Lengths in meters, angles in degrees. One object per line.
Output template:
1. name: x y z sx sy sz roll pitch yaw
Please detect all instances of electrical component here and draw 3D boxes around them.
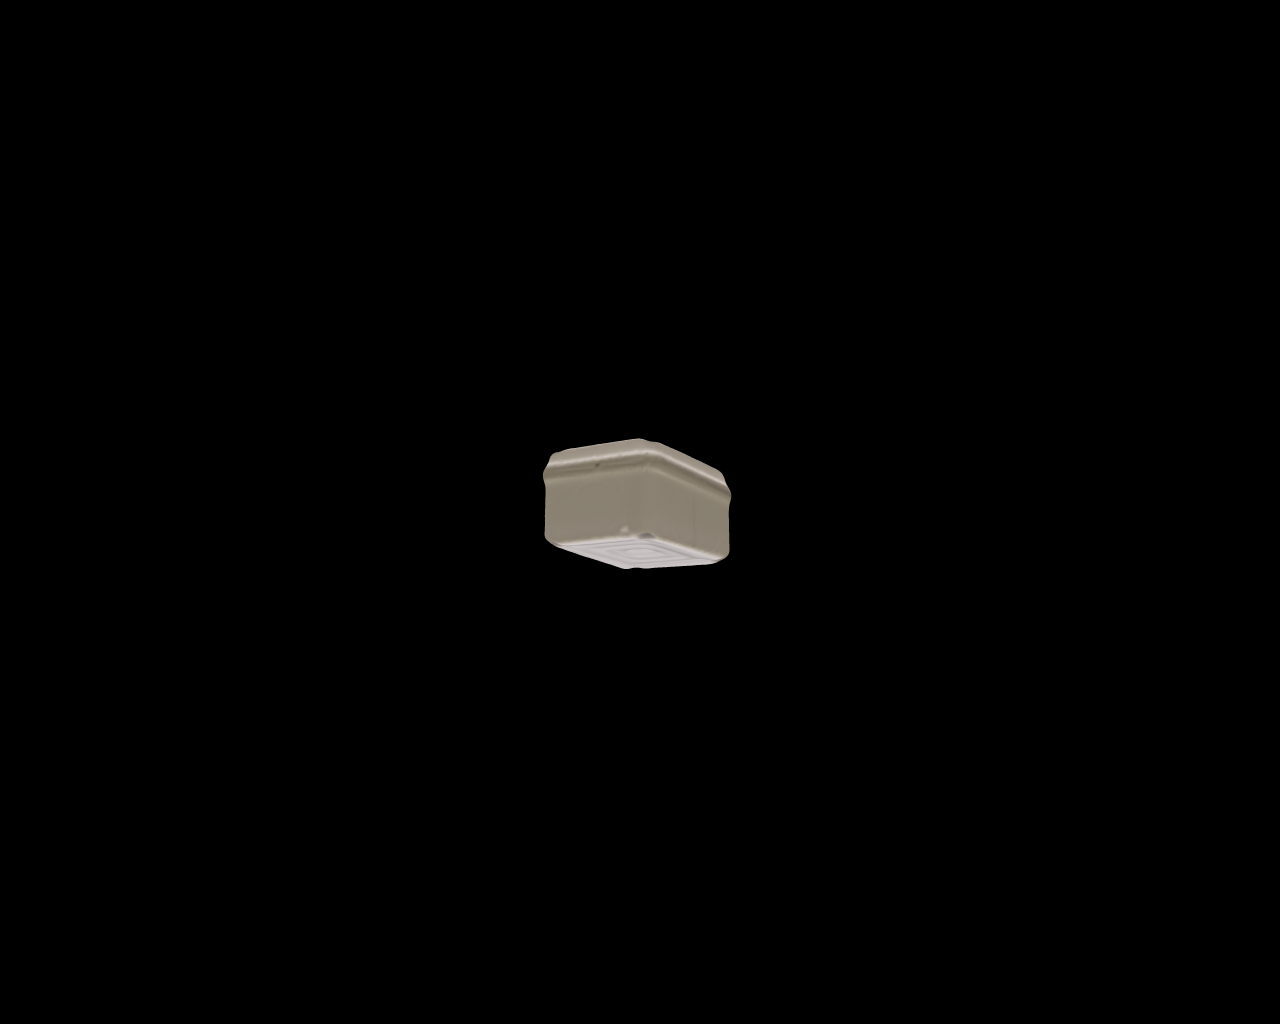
1. electrical component: 0.001 -0.003 0.650 0.078 0.057 0.113 -6 -13 27
